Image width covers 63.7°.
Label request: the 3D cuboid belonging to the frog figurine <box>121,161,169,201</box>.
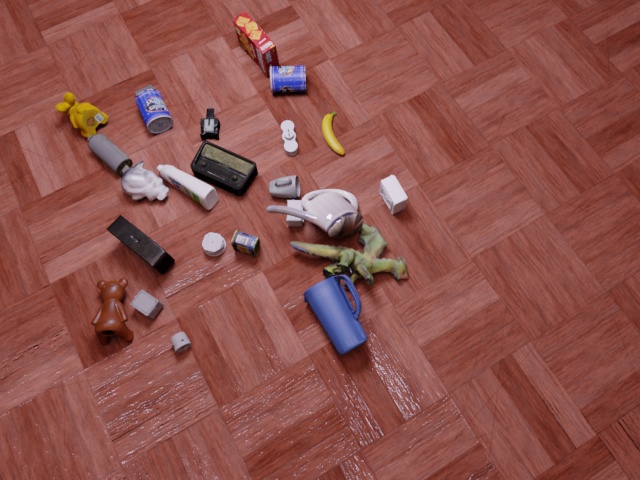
[{"bbox_3d":[-0.643,-0.194,1.884,0.160,0.124,0.136,46,109,6],"label":"frog figurine"}]

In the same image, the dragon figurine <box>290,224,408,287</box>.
[{"bbox_3d":[0.124,0.038,1.813,0.412,0.119,0.247,32,56,10],"label":"dragon figurine"}]

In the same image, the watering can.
[{"bbox_3d":[0.005,-0.090,1.795,0.350,0.101,0.228,-18,48,-33],"label":"watering can"}]
